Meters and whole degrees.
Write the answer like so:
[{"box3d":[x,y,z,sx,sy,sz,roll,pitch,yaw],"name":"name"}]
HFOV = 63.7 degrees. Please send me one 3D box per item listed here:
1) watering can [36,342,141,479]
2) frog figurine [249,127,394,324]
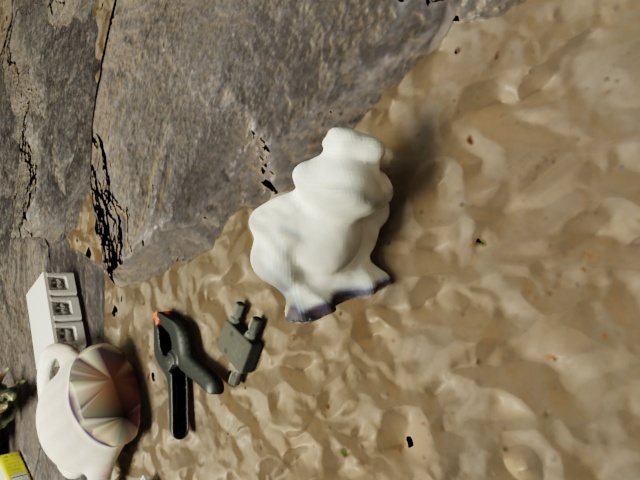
[{"box3d":[-0.347,0.306,0.783,0.221,0.352,0.104,-39,-21,32],"name":"watering can"},{"box3d":[0.001,-0.024,0.474,0.138,0.157,0.124,-8,18,-15],"name":"frog figurine"}]
